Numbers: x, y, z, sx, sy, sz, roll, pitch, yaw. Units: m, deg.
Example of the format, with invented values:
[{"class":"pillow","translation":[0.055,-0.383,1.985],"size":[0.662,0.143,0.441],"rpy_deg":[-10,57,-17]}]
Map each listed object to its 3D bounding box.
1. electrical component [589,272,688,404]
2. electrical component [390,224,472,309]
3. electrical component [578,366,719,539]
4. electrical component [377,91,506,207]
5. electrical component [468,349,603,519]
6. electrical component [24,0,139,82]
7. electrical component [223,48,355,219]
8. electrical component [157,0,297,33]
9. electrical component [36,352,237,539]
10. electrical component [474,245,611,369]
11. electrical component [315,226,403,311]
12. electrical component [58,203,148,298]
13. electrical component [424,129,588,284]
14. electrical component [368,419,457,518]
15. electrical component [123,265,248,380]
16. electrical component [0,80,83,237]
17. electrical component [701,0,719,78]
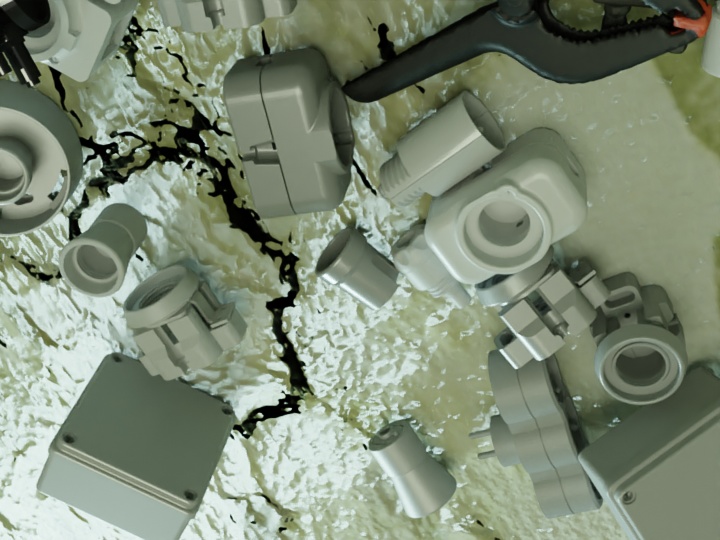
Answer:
[{"class":"electrical component","translation":[0.180,0.050,0.694],"size":[0.058,0.057,0.078],"rpy_deg":[-21,114,21]},{"class":"electrical component","translation":[0.050,0.001,0.703],"size":[0.035,0.035,0.061],"rpy_deg":[-34,112,26]},{"class":"electrical component","translation":[0.220,0.140,0.715],"size":[0.109,0.056,0.108],"rpy_deg":[-35,115,-1]},{"class":"electrical component","translation":[0.044,-0.068,0.658],"size":[0.081,0.043,0.043],"rpy_deg":[-34,109,26]},{"class":"electrical component","translation":[0.113,0.115,0.747],"size":[0.074,0.052,0.138],"rpy_deg":[-16,116,19]},{"class":"electrical component","translation":[-0.216,-0.202,0.618],"size":[0.186,0.060,0.105],"rpy_deg":[29,121,-7]},{"class":"electrical component","translation":[-0.039,-0.083,0.658],"size":[0.059,0.053,0.095],"rpy_deg":[-6,119,14]},{"class":"electrical component","translation":[-0.080,-0.173,0.612],"size":[0.078,0.058,0.057],"rpy_deg":[-2,122,12]},{"class":"electrical component","translation":[-0.158,0.128,0.772],"size":[0.109,0.108,0.056],"rpy_deg":[27,124,-5]},{"class":"electrical component","translation":[0.110,0.016,0.685],"size":[0.078,0.058,0.057],"rpy_deg":[-39,105,7]},{"class":"electrical component","translation":[0.000,0.000,0.709],"size":[0.046,0.040,0.040],"rpy_deg":[37,120,-18]},{"class":"electrical component","translation":[-0.167,-0.017,0.714],"size":[0.044,0.065,0.044],"rpy_deg":[5,121,8]},{"class":"electrical component","translation":[0.089,-0.036,0.659],"size":[0.095,0.059,0.053],"rpy_deg":[-30,111,24]},{"class":"electrical component","translation":[0.036,0.142,0.785],"size":[0.044,0.044,0.065],"rpy_deg":[-27,107,23]},{"class":"electrical component","translation":[-0.126,0.034,0.742],"size":[0.078,0.058,0.057],"rpy_deg":[-21,117,21]},{"class":"electrical component","translation":[-0.234,-0.073,0.709],"size":[0.099,0.064,0.099],"rpy_deg":[-2,117,-4]},{"class":"electrical component","translation":[0.211,-0.139,0.587],"size":[0.040,0.040,0.078],"rpy_deg":[4,120,8]}]
